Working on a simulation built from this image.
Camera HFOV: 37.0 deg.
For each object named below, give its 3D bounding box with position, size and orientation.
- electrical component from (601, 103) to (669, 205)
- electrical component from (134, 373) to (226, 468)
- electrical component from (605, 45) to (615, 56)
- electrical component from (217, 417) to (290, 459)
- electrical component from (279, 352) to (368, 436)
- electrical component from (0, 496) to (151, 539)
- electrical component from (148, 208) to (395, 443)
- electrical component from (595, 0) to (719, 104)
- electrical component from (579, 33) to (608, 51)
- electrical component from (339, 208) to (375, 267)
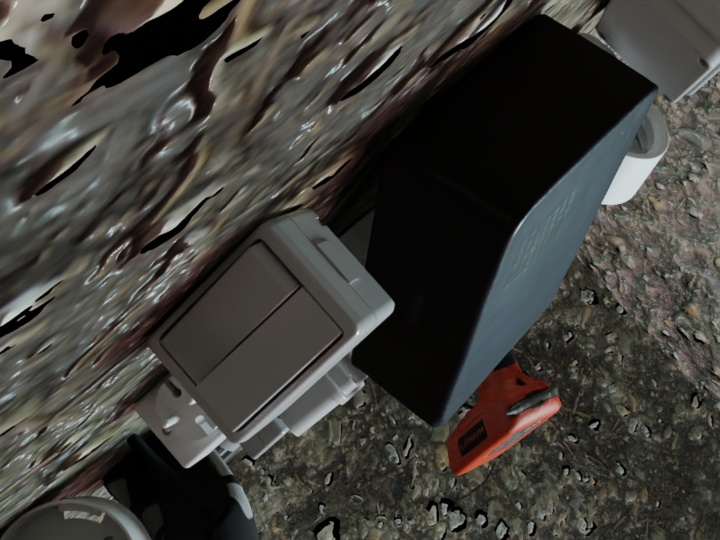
[{"bbox_3d":[0.185,-0.110,0.824,0.108,0.108,0.060,-37,168,-44],"label":"electrical component"},{"bbox_3d":[-0.089,0.072,0.595,0.066,0.047,0.077,-42,175,9],"label":"electrical component"},{"bbox_3d":[0.155,-0.133,0.756,0.040,0.040,0.046,-38,179,-40],"label":"electrical component"},{"bbox_3d":[-0.095,0.117,0.848,0.077,0.065,0.047,-44,175,25],"label":"electrical component"},{"bbox_3d":[-0.039,0.072,0.812,0.057,0.078,0.113,-39,176,6],"label":"electrical component"},{"bbox_3d":[-0.176,0.186,0.656,0.099,0.099,0.064,-41,169,-12],"label":"electrical component"},{"bbox_3d":[-0.044,0.028,0.466,0.096,0.061,0.061,-43,175,20],"label":"electrical component"},{"bbox_3d":[0.192,-0.152,0.641,0.057,0.078,0.113,-45,175,1],"label":"electrical component"},{"bbox_3d":[0.142,-0.129,0.686,0.040,0.040,0.046,-43,169,11],"label":"electrical component"},{"bbox_3d":[0.000,0.000,0.707,0.099,0.064,0.099,-28,179,0],"label":"electrical component"}]
